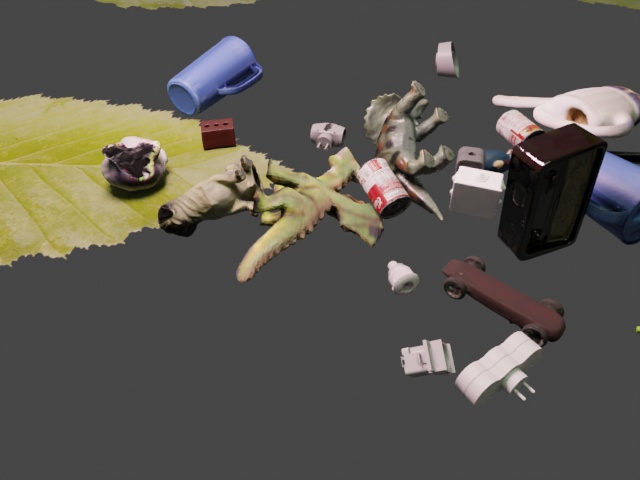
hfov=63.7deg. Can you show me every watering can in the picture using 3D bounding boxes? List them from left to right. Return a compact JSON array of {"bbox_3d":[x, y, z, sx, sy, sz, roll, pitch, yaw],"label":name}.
[{"bbox_3d":[0.596,-0.312,1.222,0.225,0.102,0.353,-14,32,-18],"label":"watering can"}]

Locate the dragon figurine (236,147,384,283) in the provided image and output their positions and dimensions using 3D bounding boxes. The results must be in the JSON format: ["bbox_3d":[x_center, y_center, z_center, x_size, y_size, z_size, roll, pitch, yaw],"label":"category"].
[{"bbox_3d":[0.003,-0.049,0.968,0.243,0.119,0.421,10,44,1],"label":"dragon figurine"}]

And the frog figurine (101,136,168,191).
[{"bbox_3d":[-0.406,-0.167,1.129,0.138,0.121,0.160,-31,14,-17],"label":"frog figurine"}]
